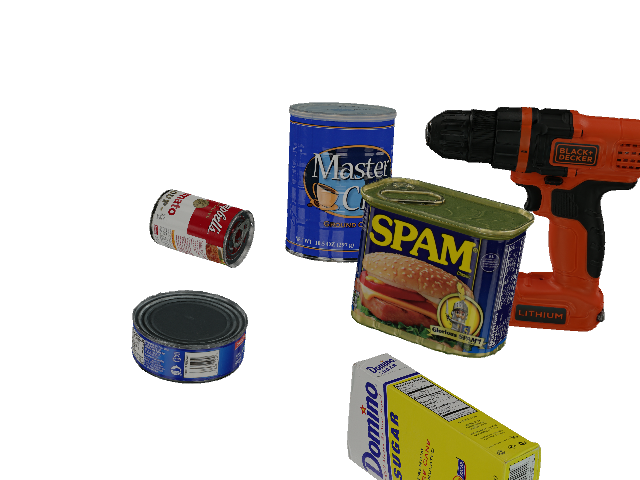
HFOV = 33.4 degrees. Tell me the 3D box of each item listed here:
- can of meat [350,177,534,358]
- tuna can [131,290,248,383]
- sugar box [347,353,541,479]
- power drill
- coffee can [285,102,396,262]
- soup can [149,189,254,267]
[{"bbox_3d":[0.070,0.016,0.646,0.102,0.084,0.057,18,23,29],"label":"can of meat"},{"bbox_3d":[-0.098,0.072,0.799,0.086,0.034,0.086,5,24,-3],"label":"tuna can"},{"bbox_3d":[0.090,0.166,0.835,0.048,0.093,0.176,-13,25,-37],"label":"sugar box"},{"bbox_3d":[0.174,-0.019,0.882,0.184,0.188,0.057,5,29,8],"label":"power drill"},{"bbox_3d":[0.019,-0.059,1.035,0.103,0.140,0.103,2,13,-1],"label":"coffee can"},{"bbox_3d":[-0.136,-0.015,1.227,0.102,0.068,0.068,17,6,21],"label":"soup can"}]
